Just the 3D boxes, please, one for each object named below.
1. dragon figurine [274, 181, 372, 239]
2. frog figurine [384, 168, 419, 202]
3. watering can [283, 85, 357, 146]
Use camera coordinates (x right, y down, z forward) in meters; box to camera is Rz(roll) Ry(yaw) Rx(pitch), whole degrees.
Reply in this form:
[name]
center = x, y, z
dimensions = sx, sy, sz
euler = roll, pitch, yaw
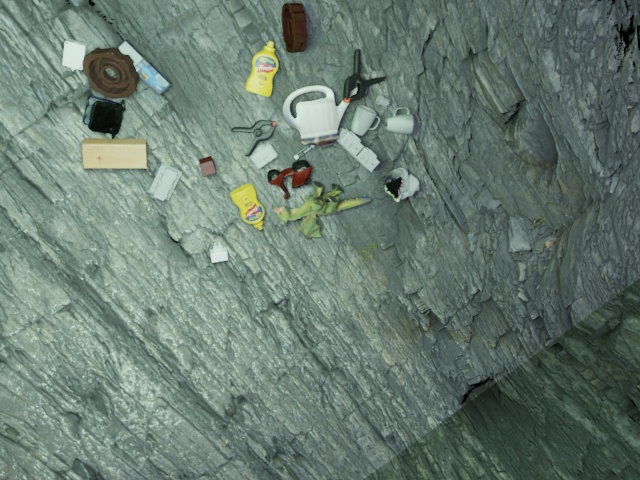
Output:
[dragon figurine]
center = 0.006, -0.107, 2.131
dimensions = 0.409, 0.125, 0.238
euler = 8, 127, -30
[frog figurine]
center = 0.350, -0.241, 2.181
dimensions = 0.161, 0.123, 0.136
euler = -27, 113, -45
[watering can]
center = 0.029, -0.481, 1.972
dimensions = 0.349, 0.105, 0.222
euler = -12, 104, -19
